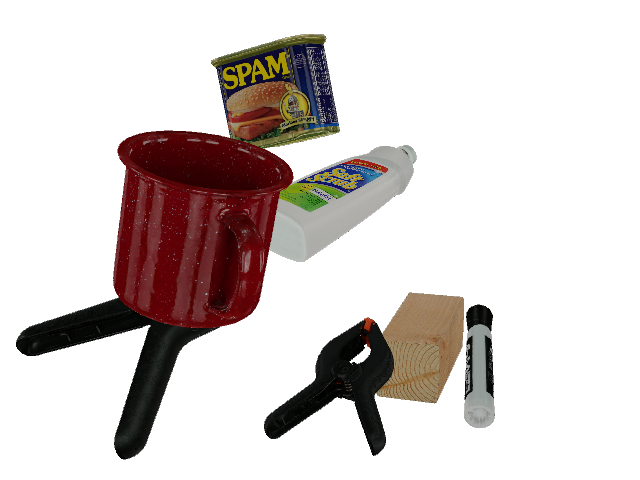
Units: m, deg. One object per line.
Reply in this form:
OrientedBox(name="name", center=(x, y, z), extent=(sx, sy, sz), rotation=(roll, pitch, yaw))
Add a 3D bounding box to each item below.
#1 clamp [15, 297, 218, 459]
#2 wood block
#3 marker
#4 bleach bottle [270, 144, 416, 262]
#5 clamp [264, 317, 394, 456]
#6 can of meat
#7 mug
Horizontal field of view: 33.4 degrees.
OrientedBox(name="clamp", center=(-0.134, 0.055, 0.847), extent=(0.165, 0.209, 0.036), rotation=(27, -25, 35))
OrientedBox(name="wood block", center=(0.151, 0.155, 1.586), extent=(0.091, 0.090, 0.205), rotation=(5, 18, 16))
OrientedBox(name="marker", center=(0.106, 0.080, 0.710), extent=(0.020, 0.020, 0.121), rotation=(0, 29, 9))
OrientedBox(name="bleach bottle", center=(0.028, -0.063, 1.355), extent=(0.103, 0.068, 0.250), rotation=(25, 43, 34))
OrientedBox(name="clamp", center=(0.034, 0.144, 1.050), extent=(0.120, 0.039, 0.171), rotation=(16, 46, 24))
OrientedBox(name="can of meat", center=(-0.038, -0.125, 0.923), extent=(0.102, 0.084, 0.057), rotation=(-10, 3, 32))
OrientedBox(name="mug", center=(-0.061, -0.001, 0.565), extent=(0.093, 0.081, 0.117), rotation=(-4, 26, -33))
